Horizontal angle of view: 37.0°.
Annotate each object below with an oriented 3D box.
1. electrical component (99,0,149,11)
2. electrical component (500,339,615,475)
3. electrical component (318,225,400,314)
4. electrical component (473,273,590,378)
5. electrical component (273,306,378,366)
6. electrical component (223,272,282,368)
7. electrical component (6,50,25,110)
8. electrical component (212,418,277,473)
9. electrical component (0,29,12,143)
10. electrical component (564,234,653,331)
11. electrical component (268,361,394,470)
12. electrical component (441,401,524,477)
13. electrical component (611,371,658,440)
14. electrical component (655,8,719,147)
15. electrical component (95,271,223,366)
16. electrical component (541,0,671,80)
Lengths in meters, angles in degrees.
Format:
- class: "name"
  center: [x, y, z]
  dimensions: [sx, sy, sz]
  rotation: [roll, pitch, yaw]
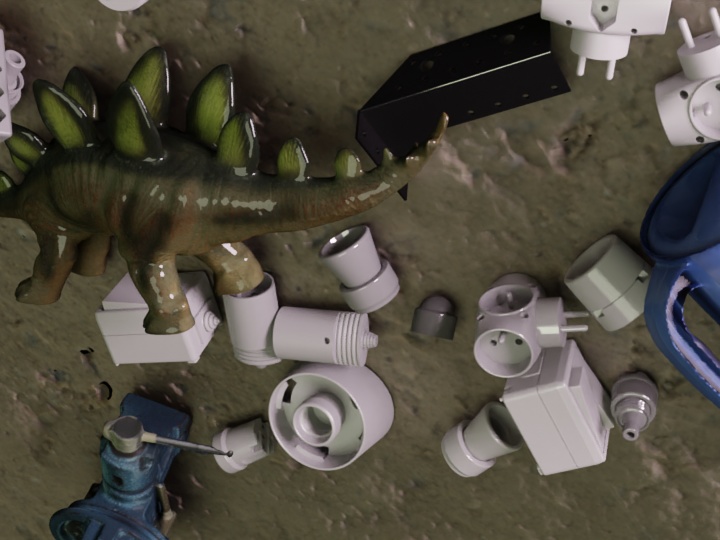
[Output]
- class: "electrical component"
  center: [-0.157, -0.208, 0.747]
  dimensions: [0.045, 0.055, 0.045]
  rotation: [9, 123, 14]
- class: "electrical component"
  center: [0.160, 0.111, 0.836]
  dimensions: [0.061, 0.061, 0.096]
  rotation: [-19, 113, 28]
- class: "electrical component"
  center: [0.000, 0.000, 0.831]
  dimensions: [0.045, 0.045, 0.055]
  rotation: [-20, 113, 28]
- class: "electrical component"
  center: [0.129, 0.039, 0.792]
  dimensions: [0.079, 0.077, 0.044]
  rotation: [-4, 120, 20]
- class: "electrical component"
  center: [-0.025, 0.054, 0.875]
  dimensions: [0.081, 0.043, 0.043]
  rotation: [4, 122, 16]
- class: "electrical component"
  center: [-0.087, 0.046, 0.891]
  dimensions: [0.043, 0.043, 0.081]
  rotation: [4, 122, 16]
- class: "electrical component"
  center: [-0.284, -0.145, 0.837]
  dimensions: [0.043, 0.043, 0.062]
  rotation: [44, 123, -11]
- class: "electrical component"
  center: [-0.104, 0.157, 0.969]
  dimensions: [0.046, 0.040, 0.040]
  rotation: [-25, 110, 24]
- class: "electrical component"
  center: [-0.299, -0.130, 0.793]
  dimensions: [0.076, 0.047, 0.083]
  rotation: [-16, 78, 44]
- class: "electrical component"
  center: [0.180, 0.008, 0.770]
  dimensions: [0.047, 0.055, 0.055]
  rotation: [44, 124, -7]
- class: "electrical component"
  center: [-0.026, 0.120, 0.919]
  dimensions: [0.099, 0.064, 0.099]
  rotation: [8, 111, 21]
- class: "electrical component"
  center: [0.100, 0.140, 0.886]
  dimensions: [0.045, 0.045, 0.055]
  rotation: [42, 125, -10]
- class: "electrical component"
  center: [0.208, 0.106, 0.817]
  dimensions: [0.035, 0.061, 0.035]
  rotation: [9, 123, 13]
- class: "electrical component"
  center: [0.224, -0.125, 0.677]
  dimensions: [0.077, 0.044, 0.079]
  rotation: [-16, 113, 28]
- class: "electrical component"
  center: [-0.163, 0.037, 0.899]
  dimensions: [0.096, 0.061, 0.061]
  rotation: [-4, 119, 21]
- class: "electrical component"
  center: [0.154, -0.158, 0.680]
  dimensions: [0.077, 0.043, 0.079]
  rotation: [10, 124, 12]
